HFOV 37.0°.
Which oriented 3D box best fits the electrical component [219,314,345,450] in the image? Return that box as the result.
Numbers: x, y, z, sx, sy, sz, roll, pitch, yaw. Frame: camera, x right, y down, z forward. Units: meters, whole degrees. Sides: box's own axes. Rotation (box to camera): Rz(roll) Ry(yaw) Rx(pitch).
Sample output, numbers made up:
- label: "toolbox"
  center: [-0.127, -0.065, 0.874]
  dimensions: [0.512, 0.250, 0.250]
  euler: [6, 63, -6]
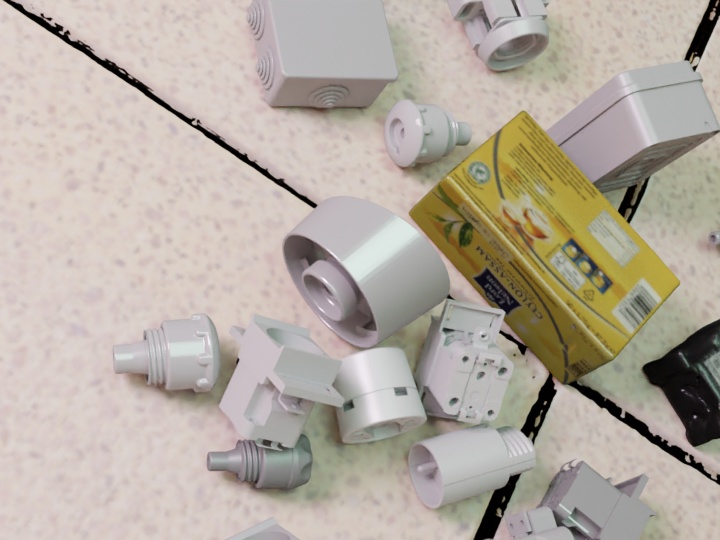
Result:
- label: "electrical component"
  center: [-0.049, 0.067, 0.632]
  dimensions: [0.042, 0.081, 0.063]
  euler: [17, 102, -34]

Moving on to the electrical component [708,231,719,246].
- label: "electrical component"
  center: [0.308, -0.028, 0.864]
  dimensions: [0.061, 0.035, 0.035]
  euler: [-7, 72, -23]

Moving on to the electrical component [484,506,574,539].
- label: "electrical component"
  center: [0.101, 0.193, 0.673]
  dimensions: [0.057, 0.058, 0.078]
  euler: [-7, 72, -28]

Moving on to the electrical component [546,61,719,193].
- label: "electrical component"
  center: [0.201, -0.103, 0.804]
  dimensions: [0.078, 0.113, 0.057]
  euler: [-14, 78, -27]

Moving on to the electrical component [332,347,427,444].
- label: "electrical component"
  center: [0.010, 0.079, 0.683]
  dimensions: [0.055, 0.055, 0.047]
  euler: [-5, 68, -25]

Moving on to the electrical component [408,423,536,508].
- label: "electrical component"
  center: [0.077, 0.123, 0.699]
  dimensions: [0.081, 0.043, 0.043]
  euler: [-11, 74, -26]

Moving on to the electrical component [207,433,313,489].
- label: "electrical component"
  center: [-0.061, 0.115, 0.649]
  dimensions: [0.061, 0.035, 0.035]
  euler: [3, 68, -19]

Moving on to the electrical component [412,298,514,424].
- label: "electrical component"
  center: [0.068, 0.064, 0.700]
  dimensions: [0.042, 0.063, 0.081]
  euler: [11, 106, -17]

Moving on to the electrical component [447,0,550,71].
- label: "electrical component"
  center: [0.113, -0.193, 0.837]
  dimensions: [0.078, 0.058, 0.057]
  euler: [-9, 70, -26]

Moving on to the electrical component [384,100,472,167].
- label: "electrical component"
  center: [0.052, -0.099, 0.780]
  dimensions: [0.062, 0.048, 0.048]
  euler: [-4, 71, -31]

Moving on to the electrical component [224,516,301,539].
- label: "electrical component"
  center: [-0.084, 0.194, 0.586]
  dimensions: [0.121, 0.079, 0.063]
  euler: [-20, 107, -28]

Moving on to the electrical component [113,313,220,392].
- label: "electrical component"
  center: [-0.117, 0.051, 0.647]
  dimensions: [0.062, 0.048, 0.048]
  euler: [-3, 71, -16]

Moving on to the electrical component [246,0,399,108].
- label: "electrical component"
  center: [-0.028, -0.164, 0.769]
  dimensions: [0.100, 0.048, 0.099]
  euler: [-3, 71, -24]

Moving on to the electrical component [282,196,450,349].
- label: "electrical component"
  center: [0.000, 0.000, 0.687]
  dimensions: [0.064, 0.099, 0.099]
  euler: [-38, 87, -24]

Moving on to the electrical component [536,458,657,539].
- label: "electrical component"
  center: [0.153, 0.164, 0.715]
  dimensions: [0.064, 0.042, 0.081]
  euler: [40, 59, -2]
